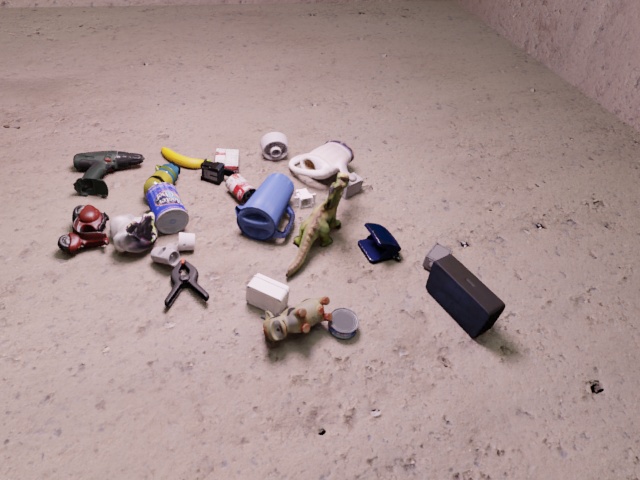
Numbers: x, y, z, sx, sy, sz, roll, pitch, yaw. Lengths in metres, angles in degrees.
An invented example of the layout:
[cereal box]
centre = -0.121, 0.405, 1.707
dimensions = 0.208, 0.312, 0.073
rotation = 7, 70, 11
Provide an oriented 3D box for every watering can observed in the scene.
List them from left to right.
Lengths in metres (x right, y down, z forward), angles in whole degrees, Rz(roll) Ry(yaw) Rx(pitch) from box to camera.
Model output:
[watering can]
centre = 0.046, -0.282, 1.901
dimensions = 0.349, 0.102, 0.228
rotation = 17, 41, 38

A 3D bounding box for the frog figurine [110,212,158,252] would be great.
[frog figurine]
centre = -0.577, -0.019, 1.564
dimensions = 0.158, 0.120, 0.140
rotation = -9, 41, 35

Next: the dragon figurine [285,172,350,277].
[dragon figurine]
centre = 0.005, -0.082, 1.620
dimensions = 0.122, 0.237, 0.419
rotation = 23, 42, 6
